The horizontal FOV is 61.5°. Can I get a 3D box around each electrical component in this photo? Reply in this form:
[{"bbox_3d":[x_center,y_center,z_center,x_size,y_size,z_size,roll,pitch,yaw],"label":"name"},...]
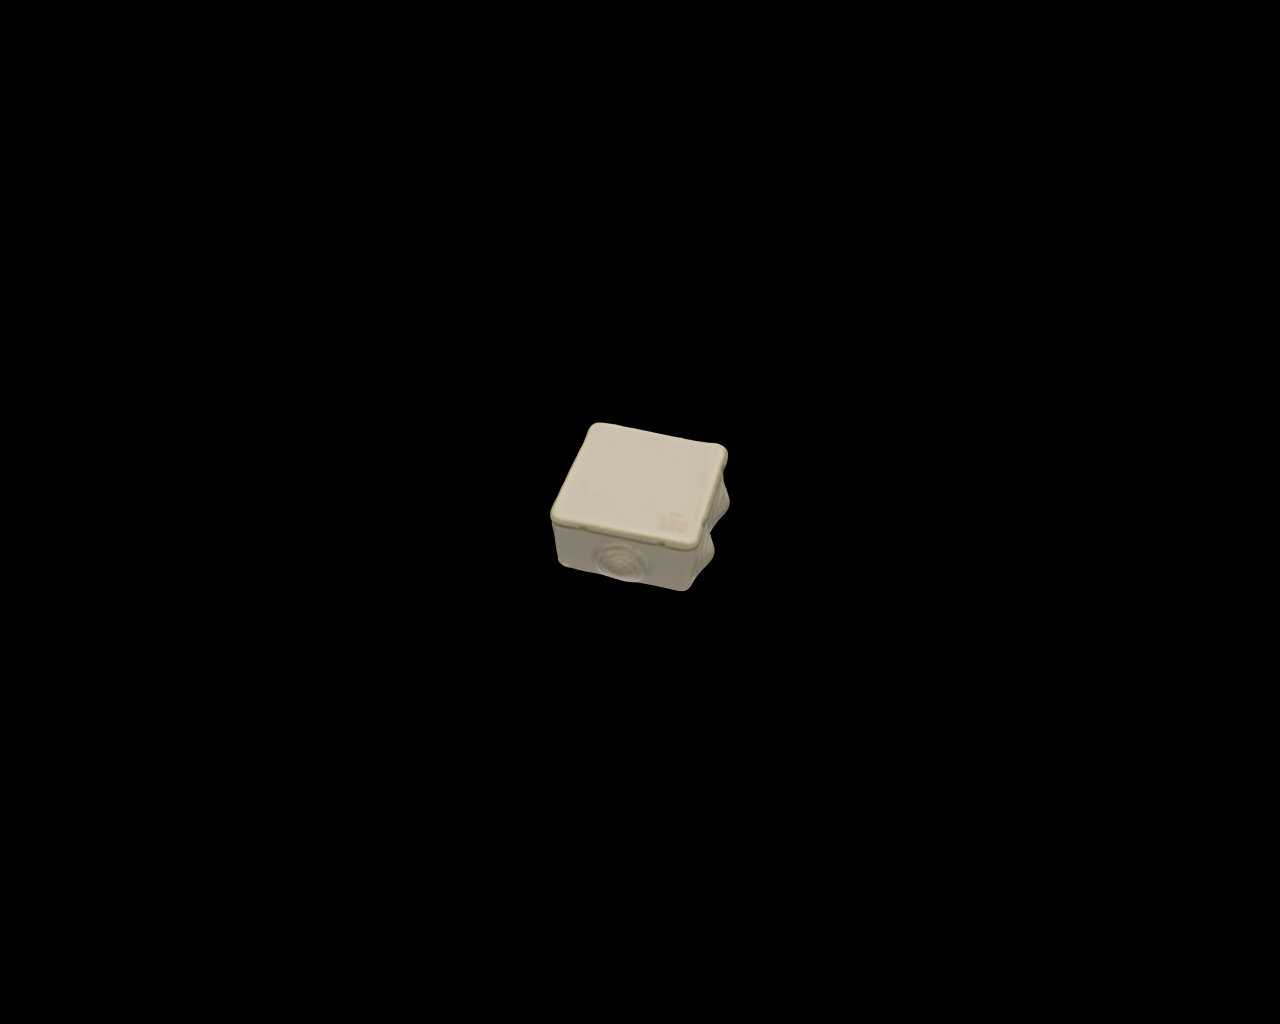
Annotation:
[{"bbox_3d":[0.001,-0.003,0.650,0.100,0.048,0.100,11,47,11],"label":"electrical component"}]
